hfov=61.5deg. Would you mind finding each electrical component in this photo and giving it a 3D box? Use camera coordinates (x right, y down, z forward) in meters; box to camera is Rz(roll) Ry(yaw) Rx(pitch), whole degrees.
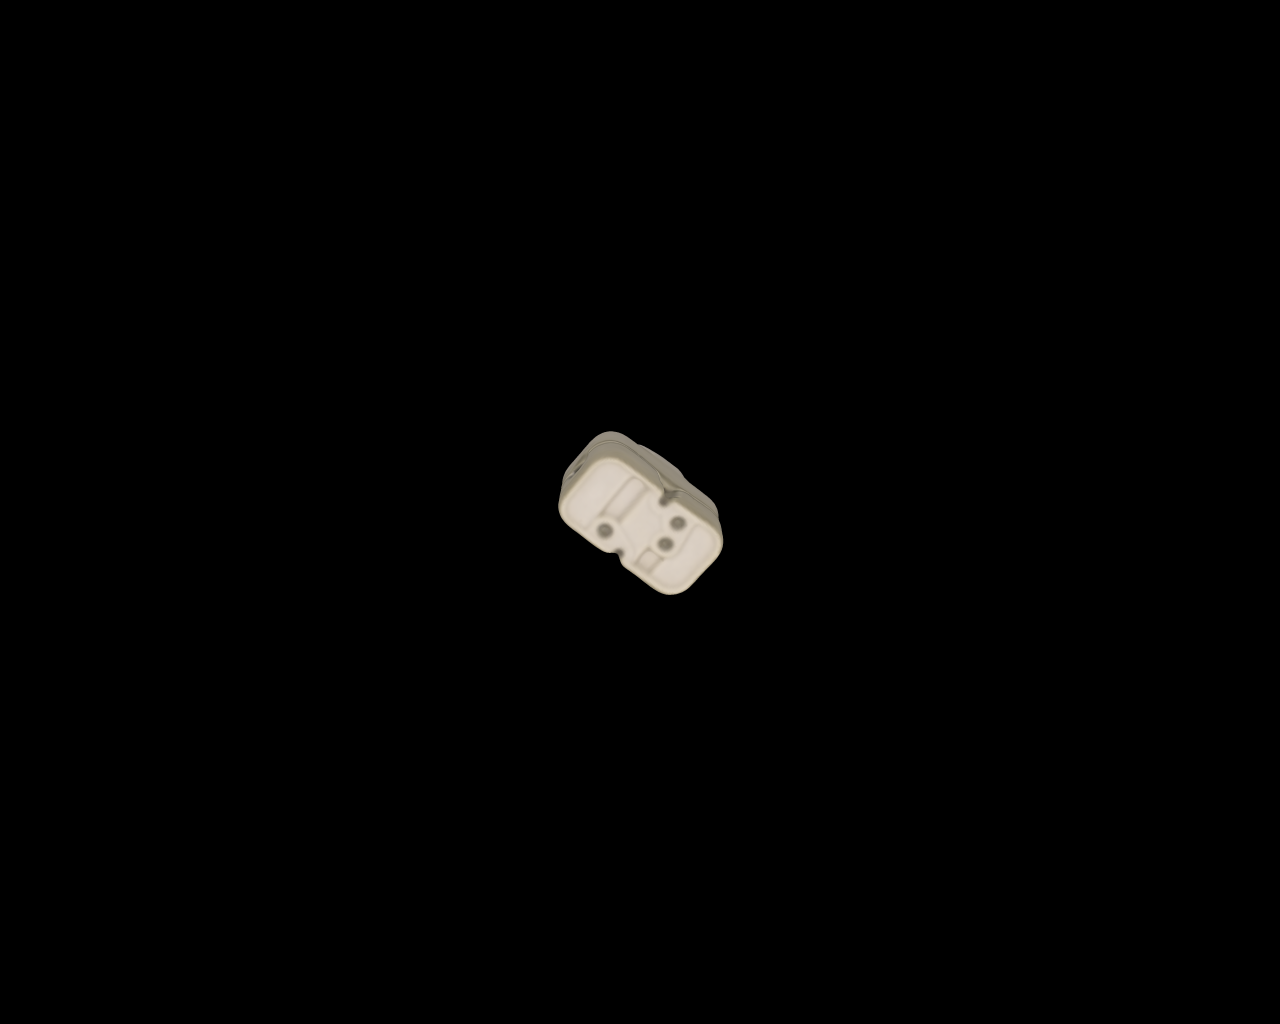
[{"bbox_3d":[0.001,-0.003,0.650,0.095,0.053,0.059,36,19,-15],"label":"electrical component"}]
